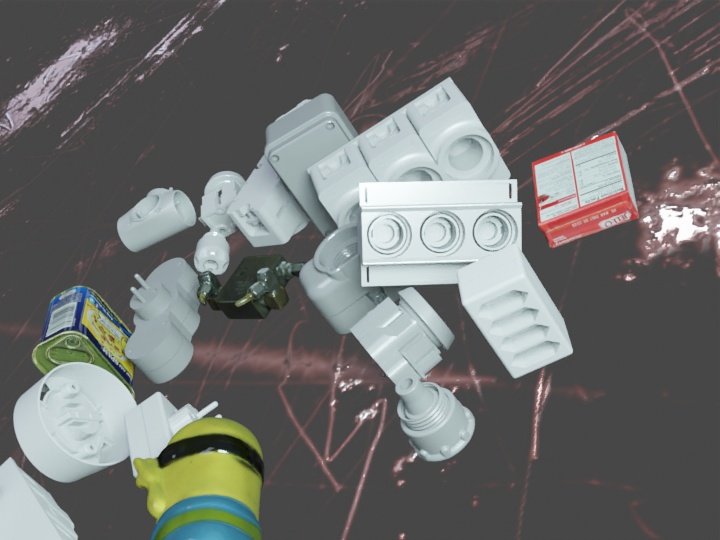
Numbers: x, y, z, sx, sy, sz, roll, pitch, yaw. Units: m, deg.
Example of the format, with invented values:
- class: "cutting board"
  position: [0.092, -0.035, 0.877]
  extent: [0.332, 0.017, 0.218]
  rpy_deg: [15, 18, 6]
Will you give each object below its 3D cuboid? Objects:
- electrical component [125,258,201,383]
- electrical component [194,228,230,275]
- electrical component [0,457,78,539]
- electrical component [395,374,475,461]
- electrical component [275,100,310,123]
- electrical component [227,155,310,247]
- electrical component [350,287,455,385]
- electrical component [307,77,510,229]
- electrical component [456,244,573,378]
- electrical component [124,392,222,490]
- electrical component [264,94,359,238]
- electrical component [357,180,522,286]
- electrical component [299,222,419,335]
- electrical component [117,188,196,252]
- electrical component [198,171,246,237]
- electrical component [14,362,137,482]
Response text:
- class: "electrical component"
  position: [-0.194, 0.035, 1.026]
  extent: [0.052, 0.073, 0.138]
  rpy_deg: [-23, 35, 20]
- class: "electrical component"
  position: [-0.149, -0.022, 1.093]
  extent: [0.035, 0.035, 0.061]
  rpy_deg: [-26, 32, 15]
- class: "electrical component"
  position: [-0.274, 0.242, 0.853]
  extent: [0.105, 0.060, 0.186]
  rpy_deg: [-45, 34, -13]
- class: "electrical component"
  position: [0.046, 0.097, 0.738]
  extent: [0.048, 0.062, 0.048]
  rpy_deg: [-24, 35, 18]
- class: "electrical component"
  position: [-0.053, -0.139, 1.125]
  extent: [0.081, 0.063, 0.042]
  rpy_deg: [-34, 34, 3]
- class: "electrical component"
  position: [-0.081, -0.069, 1.070]
  extent: [0.050, 0.055, 0.089]
  rpy_deg: [-5, 44, 39]
- class: "electrical component"
  position: [0.034, 0.050, 0.813]
  extent: [0.057, 0.058, 0.078]
  rpy_deg: [-41, 33, -1]
- class: "electrical component"
  position: [0.044, -0.083, 0.941]
  extent: [0.150, 0.089, 0.061]
  rpy_deg: [-32, 33, 7]
- class: "electrical component"
  position: [0.107, 0.018, 0.762]
  extent: [0.047, 0.083, 0.075]
  rpy_deg: [-26, 34, 16]
- class: "electrical component"
  position: [-0.146, 0.135, 0.881]
  extent: [0.076, 0.047, 0.083]
  rpy_deg: [-35, 33, 2]
- class: "electrical component"
  position: [-0.030, -0.095, 1.003]
  extent: [0.078, 0.113, 0.057]
  rpy_deg: [-29, 31, 12]
- class: "electrical component"
  position: [0.059, -0.030, 0.838]
  extent: [0.121, 0.078, 0.063]
  rpy_deg: [-2, 5, -5]
- class: "electrical component"
  position: [0.000, 0.000, 0.905]
  extent: [0.095, 0.059, 0.053]
  rpy_deg: [-35, 33, 2]
- class: "electrical component"
  position: [-0.226, -0.066, 1.208]
  extent: [0.077, 0.044, 0.079]
  rpy_deg: [-23, 35, 19]
- class: "electrical component"
  position: [-0.140, -0.071, 1.138]
  extent: [0.066, 0.048, 0.055]
  rpy_deg: [-27, 41, 15]
- class: "electrical component"
  position: [-0.248, 0.133, 0.937]
  extent: [0.064, 0.099, 0.099]
  rpy_deg: [-31, 33, 19]
